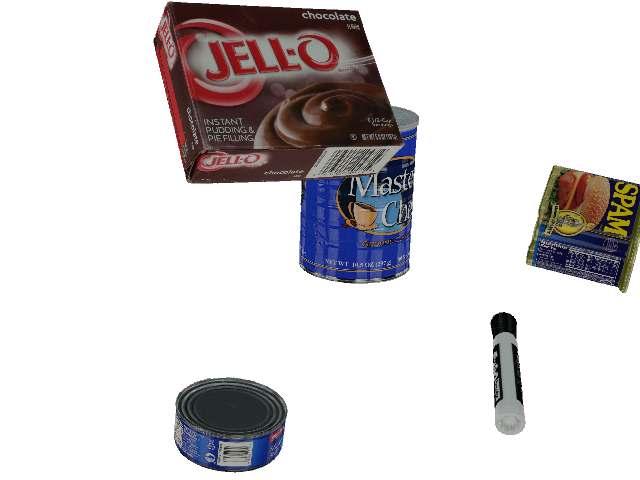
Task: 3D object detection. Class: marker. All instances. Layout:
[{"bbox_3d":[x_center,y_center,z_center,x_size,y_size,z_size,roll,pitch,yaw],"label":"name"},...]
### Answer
[{"bbox_3d":[0.126,0.086,0.723,0.020,0.020,0.121,0,29,8],"label":"marker"}]

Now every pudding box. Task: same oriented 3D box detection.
[{"bbox_3d":[-0.023,-0.077,0.554,0.113,0.090,0.039,-3,-27,-28],"label":"pudding box"}]

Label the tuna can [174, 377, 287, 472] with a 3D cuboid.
[{"bbox_3d":[-0.069,0.141,0.821,0.086,0.034,0.086,6,22,-3],"label":"tuna can"}]

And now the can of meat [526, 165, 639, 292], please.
[{"bbox_3d":[0.225,-0.013,0.893,0.084,0.057,0.102,14,45,15],"label":"can of meat"}]

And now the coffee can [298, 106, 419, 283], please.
[{"bbox_3d":[0.033,-0.045,0.955,0.103,0.140,0.103,2,18,-1],"label":"coffee can"}]
